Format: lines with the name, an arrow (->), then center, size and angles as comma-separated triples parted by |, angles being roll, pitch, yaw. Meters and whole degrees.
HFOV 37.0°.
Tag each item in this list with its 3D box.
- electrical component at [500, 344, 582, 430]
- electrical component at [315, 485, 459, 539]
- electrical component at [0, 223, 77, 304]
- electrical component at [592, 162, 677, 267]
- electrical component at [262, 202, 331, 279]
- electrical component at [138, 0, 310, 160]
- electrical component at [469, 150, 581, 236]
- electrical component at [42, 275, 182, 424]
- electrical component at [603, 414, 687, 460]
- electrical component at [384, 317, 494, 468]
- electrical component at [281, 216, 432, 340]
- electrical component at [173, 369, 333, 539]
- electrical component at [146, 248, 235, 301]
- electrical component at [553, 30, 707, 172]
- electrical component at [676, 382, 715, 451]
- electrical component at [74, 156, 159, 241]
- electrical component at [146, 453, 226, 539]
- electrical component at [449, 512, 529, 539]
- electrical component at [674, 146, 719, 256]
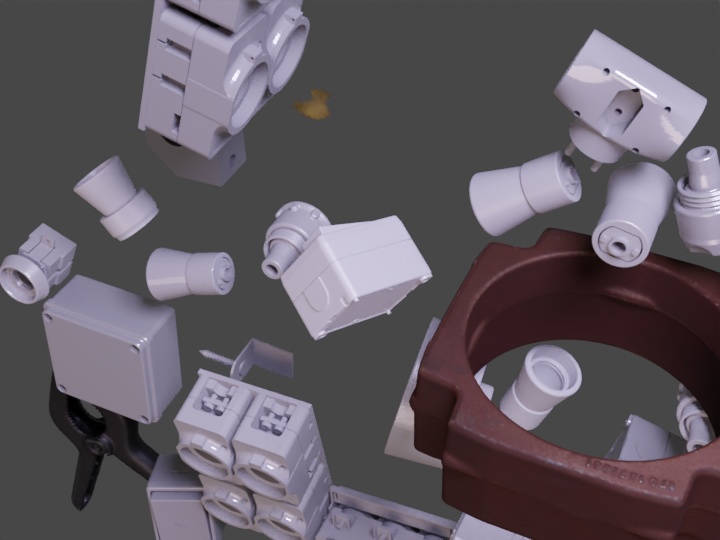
electrical component -> 0.131, 0.090, 0.802 | 0.044, 0.044, 0.065 | 31, 139, 4
electrical component -> 0.026, 0.249, 0.974 | 0.121, 0.063, 0.078 | 13, 131, 20
electrical component -> -0.286, -0.003, 0.951 | 0.048, 0.055, 0.066 | 32, 135, 3
electrical component -> 0.167, -0.032, 0.663 | 0.044, 0.065, 0.044 | 16, 132, 18
electrical component -> -0.052, -0.018, 0.801 | 0.048, 0.062, 0.048 | 15, 131, 18
electrical component -> -0.072, -0.171, 0.657 | 0.060, 0.105, 0.186 | 27, 134, 7
electrical component -> 0.110, -0.052, 0.698 | 0.065, 0.044, 0.044 | -19, 115, 34
electrical component -> -0.223, 0.072, 0.976 | 0.109, 0.056, 0.108 | 17, 132, 16
electrical component -> 0.207, 0.168, 0.806 | 0.061, 0.061, 0.096 | 26, 134, 9
electrical component -> 0.065, 0.096, 0.800 | 0.060, 0.108, 0.108 | 20, 133, 6
electrical component -> 0.000, 0.000, 0.775 | 0.062, 0.096, 0.061 | -44, 70, 44
electrical component -> -0.090, 0.176, 0.953 | 0.105, 0.060, 0.186 | 15, 145, 19
electrical component -> -0.136, 0.003, 0.882 | 0.065, 0.044, 0.044 | -1, 125, 24
electrical component -> 0.151, -0.091, 0.640 | 0.077, 0.043, 0.079 | 33, 135, 2
electrical component -> 0.238, 0.101, 0.734 | 0.048, 0.062, 0.048 | 16, 132, 18
electrical component -> -0.195, -0.057, 0.863 | 0.045, 0.045, 0.055 | -22, 113, 40
electrical component -> -0.167, 0.234, 1.048 | 0.062, 0.061, 0.096 | -1, 117, 6
electrical component -> 0.105, 0.221, 0.875 | 0.056, 0.108, 0.108 | 27, 134, 11
electrical component -> 0.210, -0.043, 0.645 | 0.043, 0.043, 0.062 | -2, 123, 31
